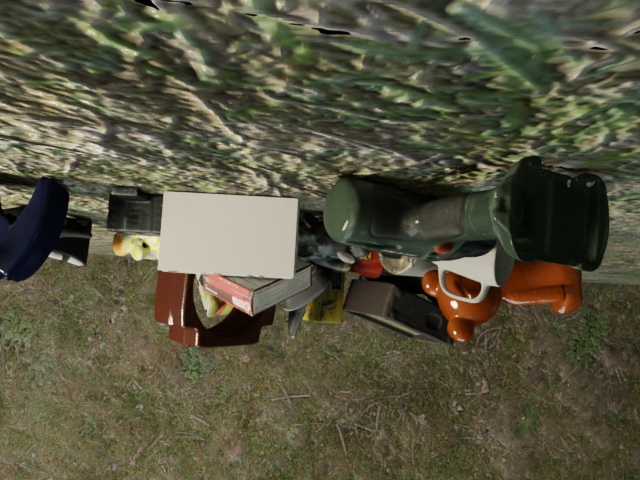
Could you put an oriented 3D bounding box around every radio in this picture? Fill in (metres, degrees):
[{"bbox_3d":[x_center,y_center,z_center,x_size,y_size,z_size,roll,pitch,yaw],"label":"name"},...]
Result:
[{"bbox_3d":[0.173,0.152,1.110,0.229,0.073,0.131,25,166,-32],"label":"radio"}]

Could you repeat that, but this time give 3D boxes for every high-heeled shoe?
[{"bbox_3d":[-0.458,-0.009,0.892,0.145,0.086,0.249,10,169,-25],"label":"high-heeled shoe"}]

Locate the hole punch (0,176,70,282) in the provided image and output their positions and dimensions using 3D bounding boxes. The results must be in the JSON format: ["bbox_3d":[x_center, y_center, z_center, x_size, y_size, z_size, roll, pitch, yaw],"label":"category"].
[{"bbox_3d":[-0.323,-0.012,0.580,0.092,0.115,0.142,-4,178,-18],"label":"hole punch"}]

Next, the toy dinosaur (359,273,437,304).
[{"bbox_3d":[0.173,0.062,1.138,0.405,0.131,0.192,6,164,23],"label":"toy dinosaur"}]

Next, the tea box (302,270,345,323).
[{"bbox_3d":[0.001,0.083,1.112,0.068,0.169,0.098,6,176,-28],"label":"tea box"}]

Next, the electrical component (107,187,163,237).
[{"bbox_3d":[-0.211,-0.031,0.640,0.075,0.047,0.119,3,177,-3],"label":"electrical component"}]

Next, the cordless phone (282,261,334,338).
[{"bbox_3d":[-0.038,0.109,0.957,0.089,0.184,0.147,12,-159,-5],"label":"cordless phone"}]

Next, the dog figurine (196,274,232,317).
[{"bbox_3d":[-0.129,0.062,1.070,0.219,0.108,0.191,-11,146,-18],"label":"dog figurine"}]

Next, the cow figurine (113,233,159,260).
[{"bbox_3d":[-0.305,0.003,1.005,0.168,0.068,0.098,1,-179,32],"label":"cow figurine"}]

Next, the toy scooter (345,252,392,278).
[{"bbox_3d":[0.065,0.028,1.010,0.135,0.075,0.184,10,176,-7],"label":"toy scooter"}]

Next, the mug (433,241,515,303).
[{"bbox_3d":[0.177,0.018,0.665,0.107,0.109,0.080,15,-177,37],"label":"mug"}]

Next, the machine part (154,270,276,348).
[{"bbox_3d":[-0.166,0.071,0.889,0.087,0.201,0.201,2,176,39],"label":"machine part"}]

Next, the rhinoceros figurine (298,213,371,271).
[{"bbox_3d":[-0.002,-0.002,0.748,0.190,0.073,0.112,1,164,42],"label":"rhinoceros figurine"}]

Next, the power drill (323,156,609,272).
[{"bbox_3d":[0.136,-0.017,0.473,0.232,0.086,0.207,9,180,-29],"label":"power drill"}]

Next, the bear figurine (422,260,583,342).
[{"bbox_3d":[0.246,0.066,0.727,0.196,0.120,0.131,-31,146,1],"label":"bear figurine"}]

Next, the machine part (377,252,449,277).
[{"bbox_3d":[0.168,0.016,0.778,0.243,0.079,0.079,6,175,-38],"label":"machine part"}]
